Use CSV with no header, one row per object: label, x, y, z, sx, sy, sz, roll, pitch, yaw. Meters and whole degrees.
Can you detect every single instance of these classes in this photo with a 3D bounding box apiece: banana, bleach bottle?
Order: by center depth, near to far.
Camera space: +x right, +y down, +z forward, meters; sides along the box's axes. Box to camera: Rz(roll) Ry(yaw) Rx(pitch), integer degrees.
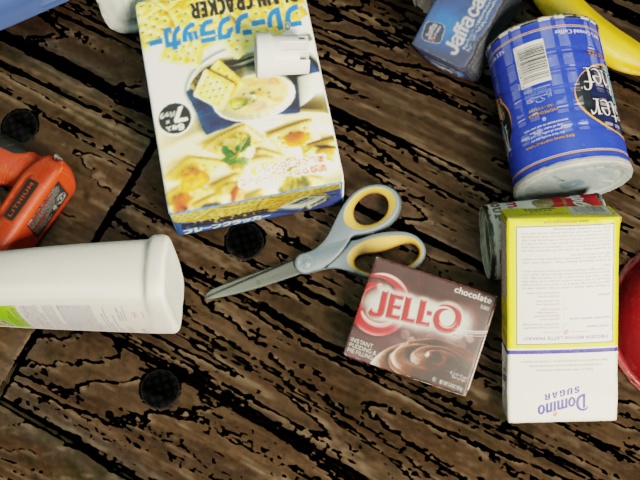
bleach bottle,-0.250,0.041,0.927,0.251,0.102,0.068,0,62,3
banana,0.241,-0.226,1.005,0.069,0.037,0.198,-27,74,-4

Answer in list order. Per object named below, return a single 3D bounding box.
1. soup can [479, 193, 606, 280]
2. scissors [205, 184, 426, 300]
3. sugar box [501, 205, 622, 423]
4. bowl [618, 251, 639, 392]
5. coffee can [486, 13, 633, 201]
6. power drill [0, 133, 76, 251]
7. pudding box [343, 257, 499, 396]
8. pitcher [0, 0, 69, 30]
soup can,0.194,-0.003,0.927,0.102,0.068,0.068,-6,74,1
scissors,-0.006,0.001,0.963,0.202,0.016,0.096,-3,84,4
sugar box,0.198,0.062,0.883,0.093,0.048,0.176,-1,105,3
bowl,0.329,0.067,0.906,0.162,0.055,0.162,-1,74,3
coffee can,0.209,-0.113,0.941,0.103,0.103,0.140,-9,73,1
power drill,-0.337,-0.054,0.983,0.188,0.057,0.184,31,78,11
pudding box,0.087,0.074,0.920,0.113,0.039,0.090,18,88,8
pitcher,-0.360,-0.234,0.998,0.242,0.145,0.149,-22,75,-6
